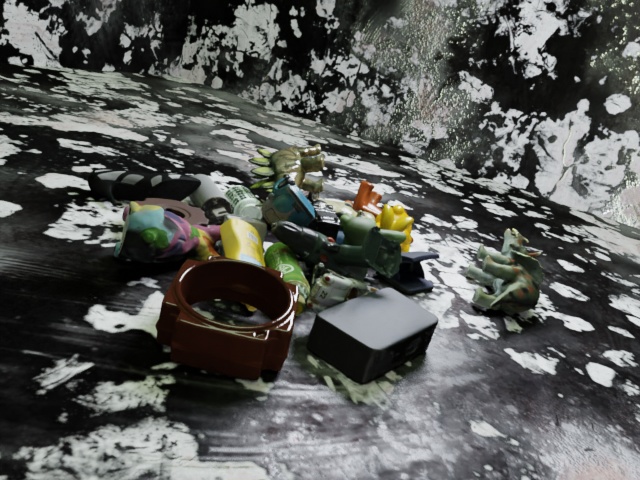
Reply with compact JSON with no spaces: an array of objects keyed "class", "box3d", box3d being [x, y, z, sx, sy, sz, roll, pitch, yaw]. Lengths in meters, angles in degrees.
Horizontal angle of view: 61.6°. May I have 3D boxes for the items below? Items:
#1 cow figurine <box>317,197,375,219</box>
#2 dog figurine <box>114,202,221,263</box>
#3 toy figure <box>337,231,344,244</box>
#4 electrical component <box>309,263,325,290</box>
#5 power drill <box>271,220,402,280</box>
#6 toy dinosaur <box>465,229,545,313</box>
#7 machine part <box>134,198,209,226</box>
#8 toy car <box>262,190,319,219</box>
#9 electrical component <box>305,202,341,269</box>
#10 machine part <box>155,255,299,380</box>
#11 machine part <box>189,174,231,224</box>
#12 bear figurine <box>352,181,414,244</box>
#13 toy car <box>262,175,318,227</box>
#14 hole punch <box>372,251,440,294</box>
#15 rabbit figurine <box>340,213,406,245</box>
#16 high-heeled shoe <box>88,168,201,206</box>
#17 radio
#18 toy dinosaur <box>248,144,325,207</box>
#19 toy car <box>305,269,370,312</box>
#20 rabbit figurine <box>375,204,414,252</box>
[{"class":"cow figurine","box3d":[0.060,-0.064,1.486,0.195,0.085,0.127,12,22,2]},{"class":"dog figurine","box3d":[-0.270,-0.001,1.031,0.219,0.108,0.192,10,-5,-26]},{"class":"toy figure","box3d":[-0.005,0.000,1.311,0.154,0.057,0.064,6,16,-10]},{"class":"electrical component","box3d":[-0.010,0.086,1.068,0.021,0.094,0.063,15,57,-6]},{"class":"power drill","box3d":[0.040,0.021,1.052,0.207,0.086,0.232,-10,-35,46]},{"class":"toy dinosaur","box3d":[0.466,0.106,1.298,0.192,0.131,0.405,16,26,4]},{"class":"machine part","box3d":[-0.333,-0.042,1.188,0.179,0.056,0.179,14,19,-5]},{"class":"toy car","box3d":[-0.088,-0.102,1.439,0.089,0.053,0.202,18,42,40]},{"class":"electrical component","box3d":[-0.002,-0.004,1.206,0.058,0.134,0.115,11,22,-13]},{"class":"machine part","box3d":[-0.139,0.112,0.844,0.201,0.087,0.201,15,27,-3]},{"class":"machine part","box3d":[-0.285,-0.105,1.360,0.079,0.079,0.243,3,24,-29]},{"class":"bear figurine","box3d":[0.191,-0.074,1.548,0.196,0.132,0.120,20,-8,31]},{"class":"toy car","box3d":[-0.078,-0.075,1.162,0.109,0.103,0.162,53,-1,-21]},{"class":"hole punch","box3d":[0.207,0.060,1.262,0.142,0.092,0.116,-9,27,-40]},{"class":"rabbit figurine","box3d":[0.099,0.007,1.176,0.159,0.121,0.170,21,-8,11]},{"class":"high-heeled shoe","box3d":[-0.431,-0.143,1.316,0.249,0.086,0.145,-15,45,-29]},{"class":"radio","box3d":[0.099,0.160,0.942,0.131,0.073,0.229,30,27,33]},{"class":"toy dinosaur","box3d":[-0.087,-0.173,1.409,0.199,0.104,0.472,-3,22,-1]},{"class":"toy car","box3d":[0.036,0.100,0.988,0.056,0.073,0.201,35,6,24]},{"class":"rabbit figurine","box3d":[0.178,-0.006,1.362,0.122,0.162,0.173,31,40,8]}]
